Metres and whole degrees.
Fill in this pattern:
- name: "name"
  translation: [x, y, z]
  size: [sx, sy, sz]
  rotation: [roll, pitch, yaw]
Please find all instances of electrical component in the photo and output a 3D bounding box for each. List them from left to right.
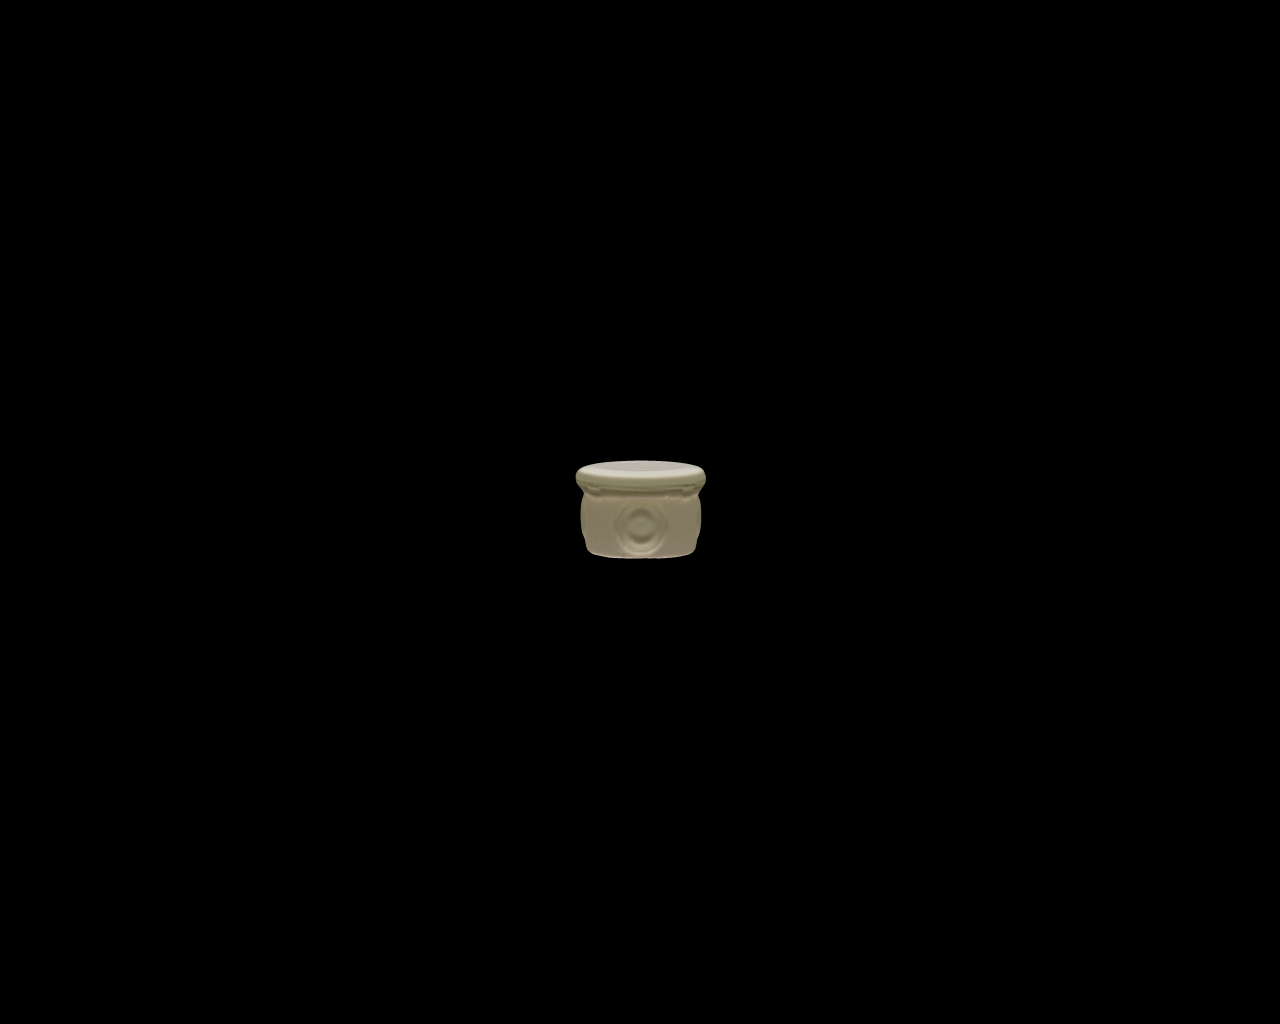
- name: "electrical component"
  translation: [0.001, -0.003, 0.650]
  size: [0.080, 0.051, 0.080]
  rotation: [0, 9, 0]
